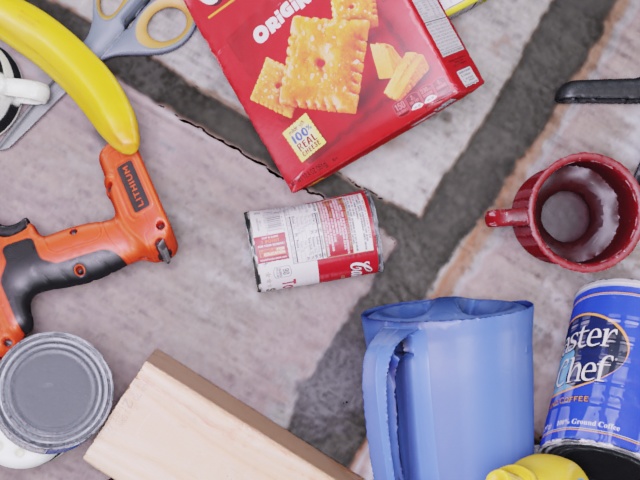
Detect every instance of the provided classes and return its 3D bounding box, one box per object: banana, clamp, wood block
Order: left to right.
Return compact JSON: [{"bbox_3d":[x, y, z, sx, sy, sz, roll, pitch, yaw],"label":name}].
[{"bbox_3d":[-0.207,-0.137,0.827,0.198,0.069,0.037,37,130,2],"label":"banana"},{"bbox_3d":[-0.069,0.181,0.834,0.206,0.091,0.090,33,88,-3],"label":"wood block"},{"bbox_3d":[0.282,-0.120,0.889,0.171,0.039,0.120,-42,98,-8],"label":"clamp"}]

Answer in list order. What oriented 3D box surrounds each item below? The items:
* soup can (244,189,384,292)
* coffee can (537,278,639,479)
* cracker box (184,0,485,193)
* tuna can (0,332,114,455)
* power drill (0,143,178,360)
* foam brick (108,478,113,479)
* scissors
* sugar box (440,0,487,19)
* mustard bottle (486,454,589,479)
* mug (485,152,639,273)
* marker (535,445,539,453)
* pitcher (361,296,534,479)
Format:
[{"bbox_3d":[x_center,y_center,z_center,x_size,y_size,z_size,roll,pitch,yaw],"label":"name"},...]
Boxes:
[{"bbox_3d":[-0.006,0.001,0.852,0.102,0.068,0.068,-10,90,-4],"label":"soup can"},{"bbox_3d":[0.234,0.115,0.826,0.103,0.103,0.140,23,63,-4],"label":"coffee can"},{"bbox_3d":[-0.001,-0.168,0.818,0.164,0.072,0.214,-29,93,29],"label":"cracker box"},{"bbox_3d":[-0.195,0.112,0.777,0.086,0.034,0.086,7,69,-18],"label":"tuna can"},{"bbox_3d":[-0.219,-0.014,0.833,0.187,0.057,0.184,-25,75,-6],"label":"power drill"},{"bbox_3d":[-0.165,0.235,0.846,0.051,0.053,0.078,-32,90,-4],"label":"foam brick"},{"bbox_3d":[-0.173,-0.141,0.868,0.096,0.016,0.202,28,88,-3],"label":"scissors"},{"bbox_3d":[0.091,-0.225,0.874,0.176,0.048,0.093,-27,91,0],"label":"sugar box"},{"bbox_3d":[0.164,0.207,0.760,0.191,0.058,0.096,46,63,-43],"label":"mustard bottle"},{"bbox_3d":[0.191,-0.020,0.859,0.117,0.081,0.093,-6,90,-4],"label":"mug"},{"bbox_3d":[0.182,0.232,0.887,0.020,0.020,0.121,-3,89,-4],"label":"marker"},{"bbox_3d":[0.099,0.167,0.823,0.149,0.145,0.243,-5,93,-9],"label":"pitcher"}]
